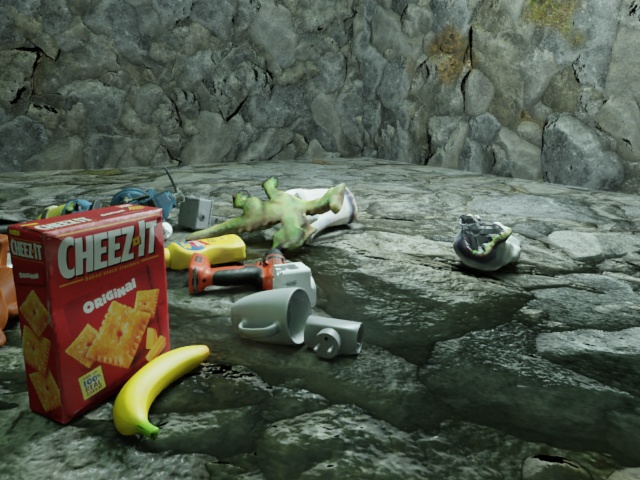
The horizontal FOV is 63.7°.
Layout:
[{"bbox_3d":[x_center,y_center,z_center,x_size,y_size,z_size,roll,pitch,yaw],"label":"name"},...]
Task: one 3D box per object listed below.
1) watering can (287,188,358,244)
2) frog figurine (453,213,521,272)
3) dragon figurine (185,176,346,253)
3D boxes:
[{"bbox_3d":[0.004,-0.073,1.457,0.225,0.102,0.354,-5,27,-16],"label":"watering can"},{"bbox_3d":[0.373,0.023,1.135,0.137,0.125,0.157,-1,-26,33],"label":"frog figurine"},{"bbox_3d":[-0.121,-0.040,1.262,0.412,0.120,0.247,-29,33,-9],"label":"dragon figurine"}]
